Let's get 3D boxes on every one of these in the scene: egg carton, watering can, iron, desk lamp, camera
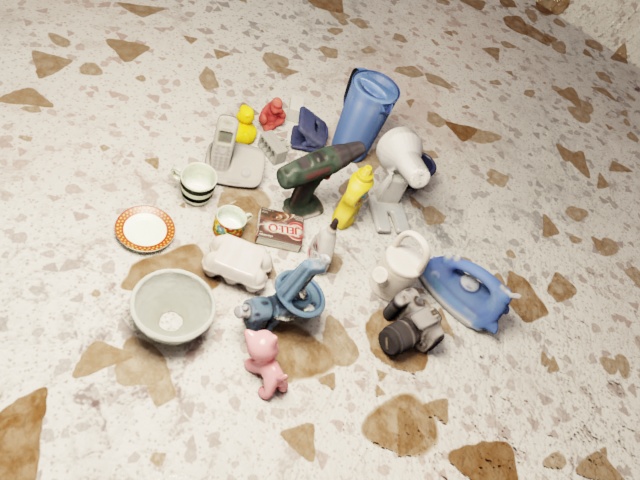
[{"bbox_3d":[-0.181,0.051,1.271,0.150,0.069,0.107,21,49,-5],"label":"egg carton"},{"bbox_3d":[0.189,0.058,1.326,0.101,0.194,0.173,32,49,5],"label":"watering can"},{"bbox_3d":[0.356,0.102,1.391,0.258,0.141,0.119,37,50,10],"label":"iron"},{"bbox_3d":[0.208,-0.156,1.487,0.118,0.213,0.203,1,53,-20],"label":"desk lamp"},{"bbox_3d":[0.194,0.189,1.288,0.137,0.100,0.143,-20,63,-32],"label":"camera"}]

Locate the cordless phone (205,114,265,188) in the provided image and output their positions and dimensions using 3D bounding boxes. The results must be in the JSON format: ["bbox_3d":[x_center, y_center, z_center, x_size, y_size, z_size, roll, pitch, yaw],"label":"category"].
[{"bbox_3d":[-0.199,-0.219,1.397,0.148,0.185,0.094,5,52,-17],"label":"cordless phone"}]

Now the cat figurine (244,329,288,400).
[{"bbox_3d":[-0.103,0.233,1.128,0.067,0.117,0.127,-21,64,-32],"label":"cat figurine"}]

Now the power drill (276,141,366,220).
[{"bbox_3d":[-0.010,-0.146,1.398,0.230,0.208,0.075,-19,63,-32],"label":"power drill"}]

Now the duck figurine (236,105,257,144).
[{"bbox_3d":[-0.202,-0.316,1.538,0.078,0.086,0.104,4,53,-18],"label":"duck figurine"}]

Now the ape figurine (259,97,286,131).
[{"bbox_3d":[-0.129,-0.357,1.593,0.078,0.092,0.076,4,52,-18],"label":"ape figurine"}]

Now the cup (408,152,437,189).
[{"bbox_3d":[0.266,-0.179,1.606,0.092,0.095,0.118,20,49,-5],"label":"cup"}]

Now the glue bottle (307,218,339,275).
[{"bbox_3d":[0.012,0.005,1.313,0.037,0.173,0.078,-2,54,-22],"label":"glue bottle"}]

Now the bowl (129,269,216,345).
[{"bbox_3d":[-0.297,0.145,1.150,0.168,0.074,0.167,11,51,-13],"label":"bowl"}]

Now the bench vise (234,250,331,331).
[{"bbox_3d":[-0.061,0.118,1.166,0.121,0.219,0.208,45,52,16],"label":"bench vise"}]

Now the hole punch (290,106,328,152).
[{"bbox_3d":[-0.023,-0.307,1.596,0.101,0.091,0.108,12,51,-12],"label":"hole punch"}]
